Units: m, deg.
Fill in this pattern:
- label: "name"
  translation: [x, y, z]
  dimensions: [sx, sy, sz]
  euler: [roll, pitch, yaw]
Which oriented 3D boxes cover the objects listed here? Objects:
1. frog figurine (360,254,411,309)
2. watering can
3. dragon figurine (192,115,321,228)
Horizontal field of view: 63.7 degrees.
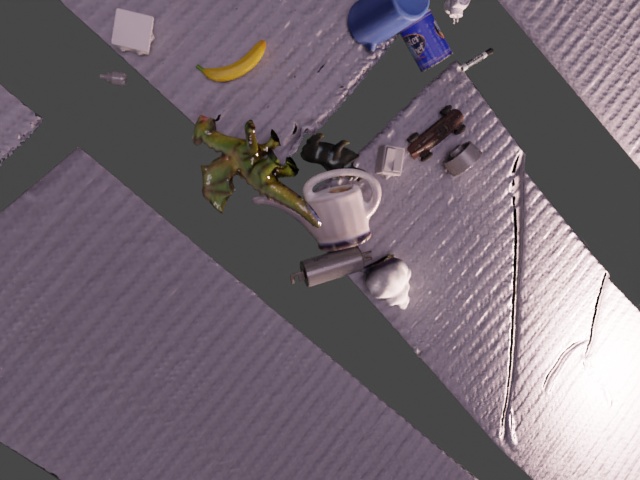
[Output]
- label: "frog figurine"
  translation: [0.204, 0.130, 1.468]
  dimensions: [0.139, 0.121, 0.159]
  euler: [-27, 89, -31]
- label: "watering can"
  translation: [0.004, -0.071, 1.411]
  dimensions: [0.347, 0.105, 0.222]
  euler: [-14, 106, 5]
- label: "dragon figurine"
  translation: [-0.193, -0.160, 1.347]
  dimensions: [0.241, 0.123, 0.409]
  euler: [-29, 94, 18]
